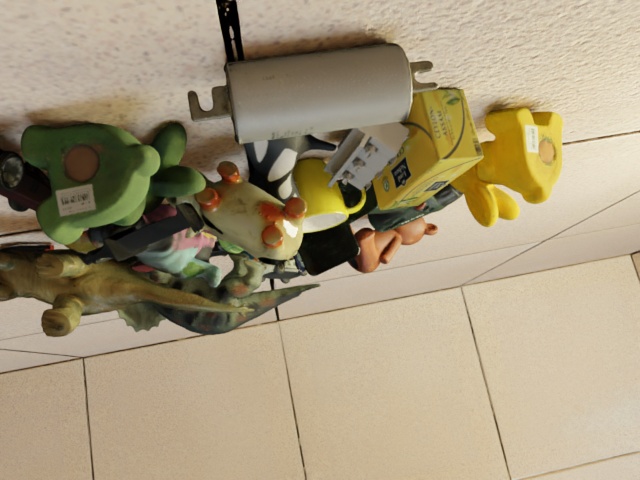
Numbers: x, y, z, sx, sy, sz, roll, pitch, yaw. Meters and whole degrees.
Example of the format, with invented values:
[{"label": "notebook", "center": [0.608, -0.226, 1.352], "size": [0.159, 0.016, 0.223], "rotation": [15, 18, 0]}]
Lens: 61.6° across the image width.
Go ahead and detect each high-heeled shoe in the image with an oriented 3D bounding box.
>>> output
[{"label": "high-heeled shoe", "center": [-0.087, -0.083, 0.690], "size": [0.145, 0.086, 0.249], "rotation": [1, 156, -38]}]

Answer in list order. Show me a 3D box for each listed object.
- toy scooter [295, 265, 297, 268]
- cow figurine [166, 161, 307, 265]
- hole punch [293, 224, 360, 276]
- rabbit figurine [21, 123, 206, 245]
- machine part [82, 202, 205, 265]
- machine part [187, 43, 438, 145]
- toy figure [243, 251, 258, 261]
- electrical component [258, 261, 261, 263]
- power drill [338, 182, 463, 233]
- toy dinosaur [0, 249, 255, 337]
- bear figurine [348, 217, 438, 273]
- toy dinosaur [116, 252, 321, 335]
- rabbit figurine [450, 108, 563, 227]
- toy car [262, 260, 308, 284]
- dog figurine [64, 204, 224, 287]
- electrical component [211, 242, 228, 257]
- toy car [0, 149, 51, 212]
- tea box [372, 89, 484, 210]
[{"label": "toy scooter", "center": [0.017, 0.026, 1.232], "size": [0.135, 0.075, 0.184], "rotation": [-10, 169, -12]}, {"label": "cow figurine", "center": [-0.110, -0.033, 0.677], "size": [0.195, 0.085, 0.127], "rotation": [27, 153, 14]}, {"label": "hole punch", "center": [-0.002, -0.003, 0.987], "size": [0.142, 0.115, 0.092], "rotation": [-23, -178, -11]}, {"label": "rabbit figurine", "center": [-0.216, -0.075, 0.597], "size": [0.159, 0.121, 0.170], "rotation": [-21, 178, 0]}, {"label": "machine part", "center": [-0.204, -0.006, 0.632], "size": [0.139, 0.039, 0.084], "rotation": [-20, -179, 16]}, {"label": "machine part", "center": [-0.003, -0.141, 0.518], "size": [0.243, 0.079, 0.079], "rotation": [-10, 166, -9]}, {"label": "toy figure", "center": [-0.154, 0.022, 1.111], "size": [0.058, 0.064, 0.154], "rotation": [-32, 170, -20]}, {"label": "electrical component", "center": [-0.091, 0.023, 1.188], "size": [0.078, 0.045, 0.102], "rotation": [3, 160, -43]}, {"label": "power drill", "center": [0.139, -0.080, 0.915], "size": [0.207, 0.086, 0.232], "rotation": [-8, 166, -42]}, {"label": "toy dinosaur", "center": [-0.337, 0.061, 0.776], "size": [0.472, 0.105, 0.198], "rotation": [14, -173, 10]}, {"label": "bear figurine", "center": [0.138, -0.020, 1.104], "size": [0.196, 0.120, 0.131], "rotation": [-33, 128, -16]}, {"label": "toy dinosaur", "center": [-0.217, 0.103, 0.979], "size": [0.405, 0.192, 0.131], "rotation": [17, -174, 14]}, {"label": "rabbit figurine", "center": [0.258, -0.104, 0.787], "size": [0.122, 0.162, 0.173], "rotation": [-16, -170, -38]}, {"label": "toy car", "center": [-0.100, 0.074, 1.375], "size": [0.073, 0.056, 0.201], "rotation": [-25, 164, 25]}, {"label": "dog figurine", "center": [-0.249, -0.013, 0.782], "size": [0.219, 0.108, 0.192], "rotation": [15, -174, -27]}, {"label": "electrical component", "center": [-0.220, 0.020, 1.122], "size": [0.063, 0.021, 0.094], "rotation": [-9, 167, -9]}, {"label": "toy car", "center": [-0.336, -0.065, 0.596], "size": [0.089, 0.053, 0.202], "rotation": [9, 169, 6]}, {"label": "tea box", "center": [0.128, -0.113, 0.703], "size": [0.068, 0.098, 0.169], "rotation": [-7, 164, -21]}]
